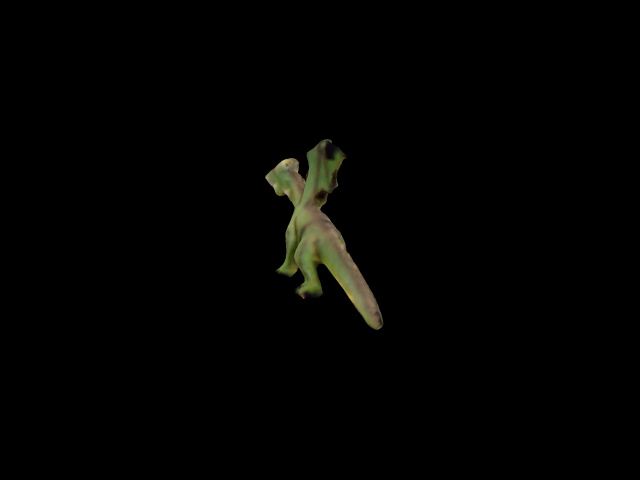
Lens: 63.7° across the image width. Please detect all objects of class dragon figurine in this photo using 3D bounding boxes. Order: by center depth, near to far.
[{"bbox_3d":[0.003,-0.043,0.850,0.123,0.239,0.414,-9,20,-26],"label":"dragon figurine"}]
